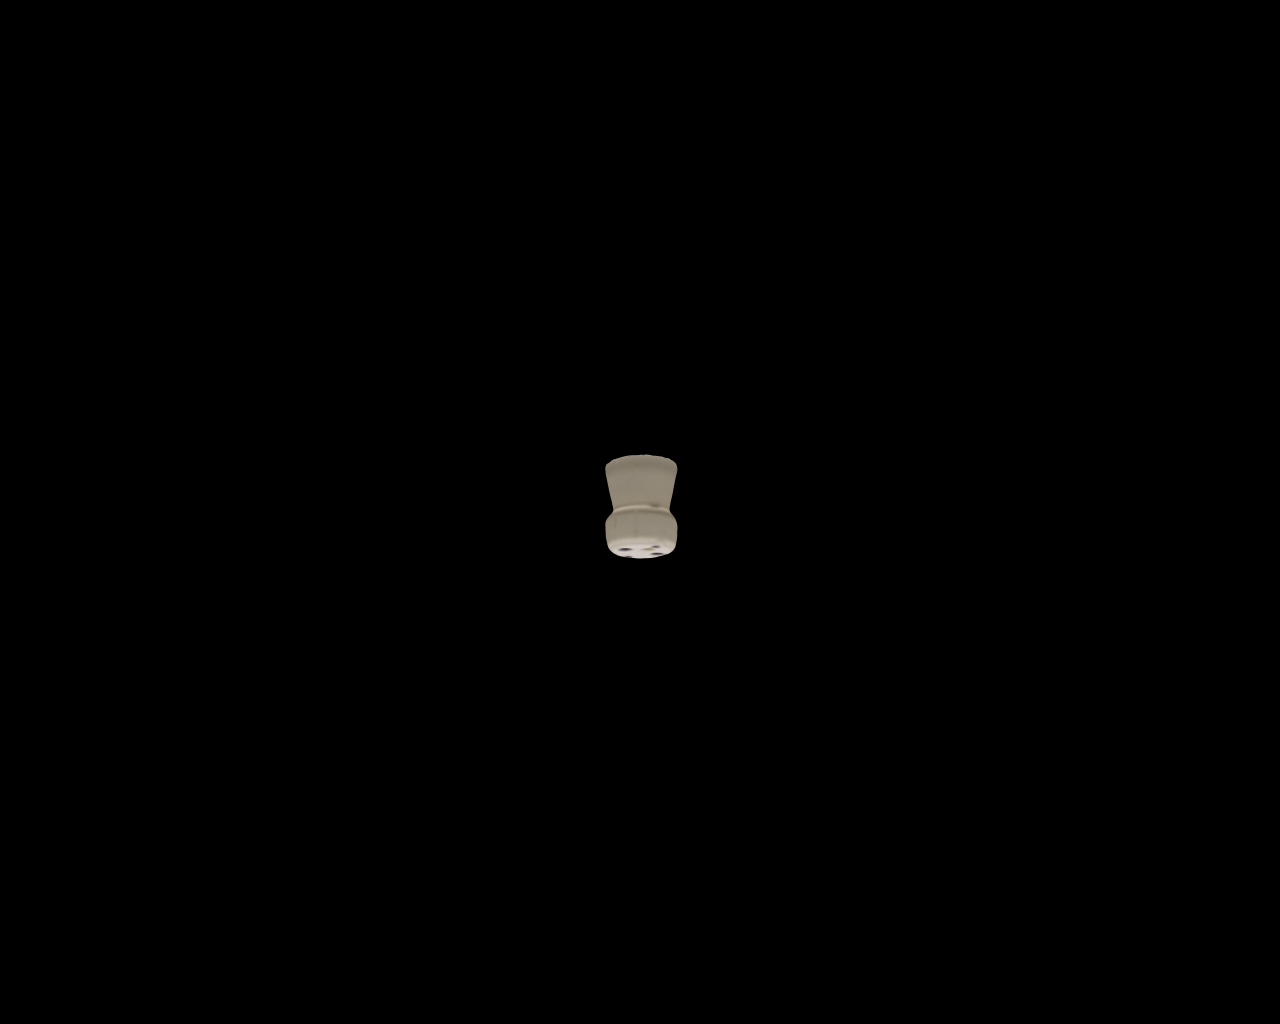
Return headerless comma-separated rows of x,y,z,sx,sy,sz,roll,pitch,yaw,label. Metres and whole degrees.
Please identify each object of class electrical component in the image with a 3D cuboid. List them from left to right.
0.001,-0.003,0.650,0.045,0.055,0.045,0,-15,0,electrical component
